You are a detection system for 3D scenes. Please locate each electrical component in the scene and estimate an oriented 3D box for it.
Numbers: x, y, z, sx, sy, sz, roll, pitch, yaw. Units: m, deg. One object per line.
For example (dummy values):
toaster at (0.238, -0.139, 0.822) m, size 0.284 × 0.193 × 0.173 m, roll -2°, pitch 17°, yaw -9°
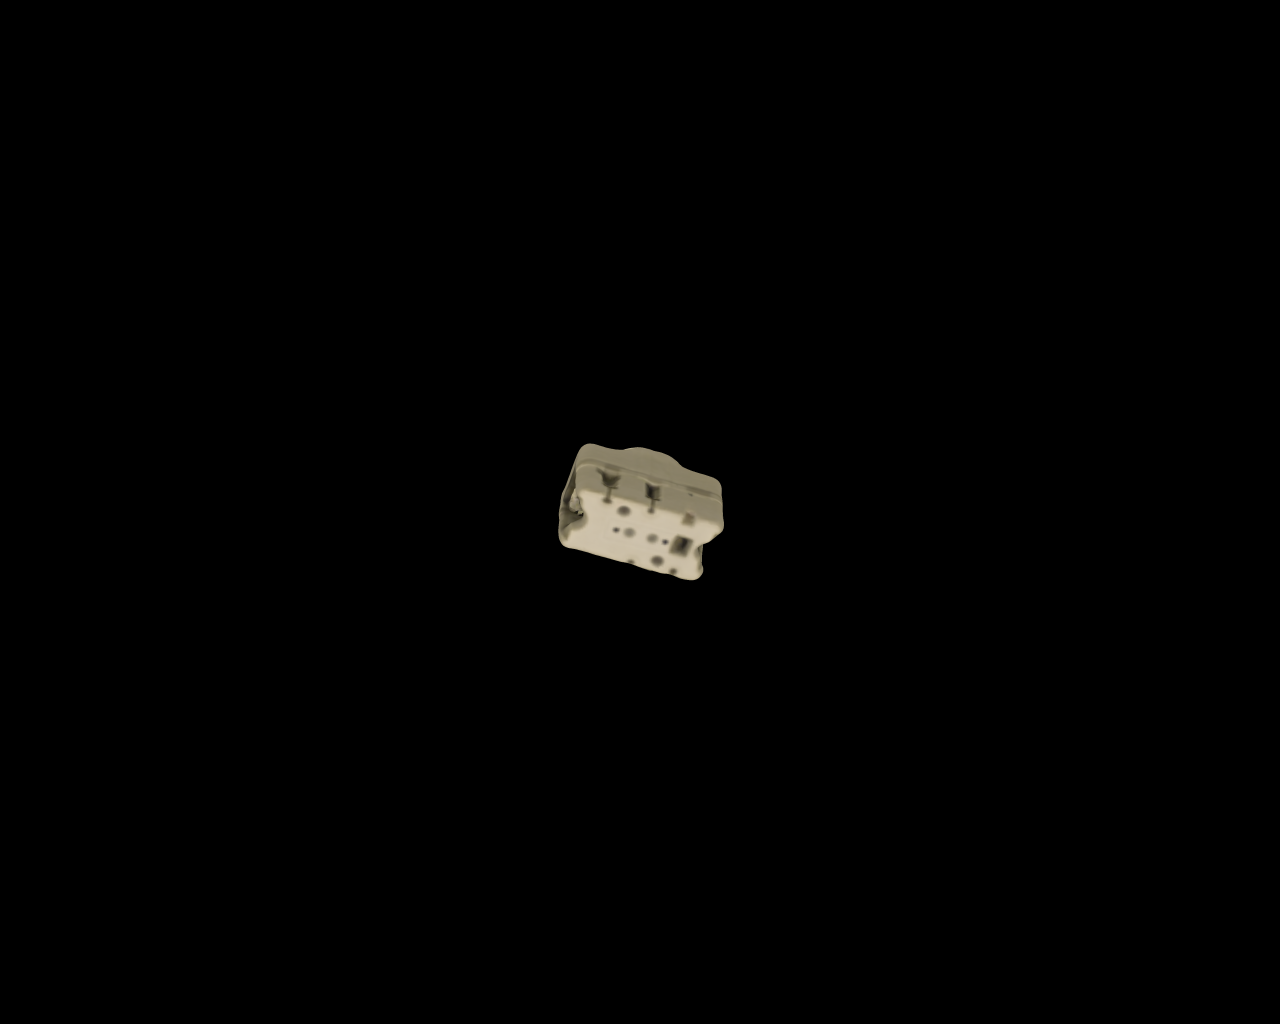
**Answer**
electrical component at (0.001, -0.003, 0.650) m, size 0.089 × 0.050 × 0.056 m, roll 15°, pitch 36°, yaw -11°
